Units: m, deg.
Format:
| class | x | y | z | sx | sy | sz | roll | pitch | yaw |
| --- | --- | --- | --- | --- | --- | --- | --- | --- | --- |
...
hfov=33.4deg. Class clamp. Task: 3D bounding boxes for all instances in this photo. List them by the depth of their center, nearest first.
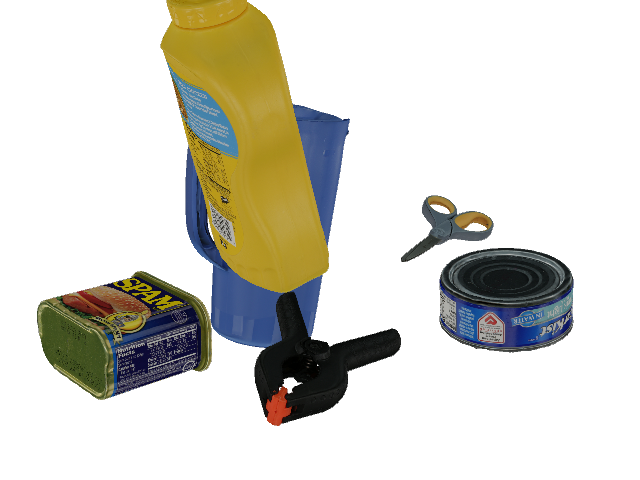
| class | x | y | z | sx | sy | sz | roll | pitch | yaw |
| --- | --- | --- | --- | --- | --- | --- | --- | --- | --- |
| clamp | -0.015 | 0.098 | 0.923 | 0.120 | 0.039 | 0.171 | 18 | 26 | 23 |

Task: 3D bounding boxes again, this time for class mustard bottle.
| class | x | y | z | sx | sy | sz | roll | pitch | yaw |
| --- | --- | --- | --- | --- | --- | --- | --- | --- | --- |
| mustard bottle | -0.047 | -0.069 | 0.590 | 0.058 | 0.191 | 0.096 | -26 | 37 | -17 |

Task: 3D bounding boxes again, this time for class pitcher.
| class | x | y | z | sx | sy | sz | roll | pitch | yaw |
| --- | --- | --- | --- | --- | --- | --- | --- | --- | --- |
| pitcher | -0.057 | -0.018 | 1.088 | 0.149 | 0.243 | 0.145 | 7 | 12 | 3 |

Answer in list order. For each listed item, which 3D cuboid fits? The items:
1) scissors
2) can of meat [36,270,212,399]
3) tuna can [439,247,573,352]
| class | x | y | z | sx | sy | sz | roll | pitch | yaw |
| --- | --- | --- | --- | --- | --- | --- | --- | --- | --- |
| scissors | 0.125 | -0.016 | 1.227 | 0.201 | 0.016 | 0.096 | -12 | 40 | -46 |
| can of meat | -0.141 | 0.066 | 0.757 | 0.083 | 0.057 | 0.102 | -15 | 25 | -39 |
| tuna can | 0.119 | 0.036 | 0.686 | 0.086 | 0.034 | 0.086 | -3 | 24 | 1 |
